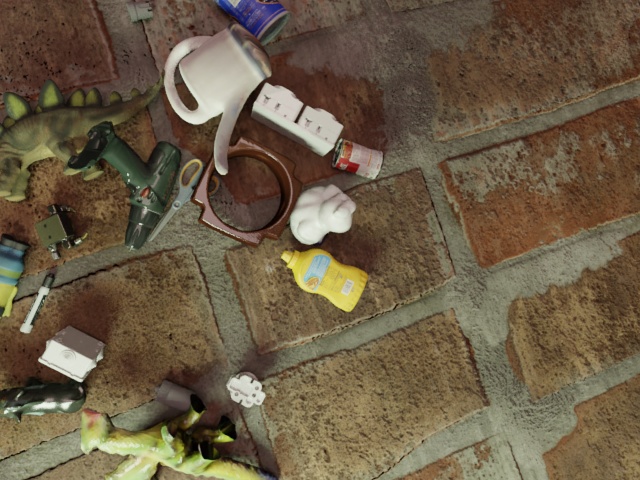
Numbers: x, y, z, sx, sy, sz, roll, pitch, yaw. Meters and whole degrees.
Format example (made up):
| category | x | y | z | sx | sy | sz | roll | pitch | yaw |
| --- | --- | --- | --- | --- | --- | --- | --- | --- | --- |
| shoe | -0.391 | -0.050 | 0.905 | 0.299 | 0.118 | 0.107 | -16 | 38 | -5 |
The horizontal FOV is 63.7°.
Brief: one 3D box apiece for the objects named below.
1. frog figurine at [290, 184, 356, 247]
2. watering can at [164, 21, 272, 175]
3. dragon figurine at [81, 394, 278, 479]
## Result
| category | x | y | z | sx | sy | sz | roll | pitch | yaw |
| --- | --- | --- | --- | --- | --- | --- | --- | --- | --- |
| frog figurine | 0.003 | -0.055 | 1.087 | 0.122 | 0.159 | 0.138 | 42 | 79 | -6 |
| watering can | -0.193 | -0.307 | 1.045 | 0.224 | 0.103 | 0.353 | -35 | 65 | 6 |
| dragon figurine | -0.294 | 0.446 | 1.019 | 0.241 | 0.124 | 0.405 | -36 | 114 | 10 |
